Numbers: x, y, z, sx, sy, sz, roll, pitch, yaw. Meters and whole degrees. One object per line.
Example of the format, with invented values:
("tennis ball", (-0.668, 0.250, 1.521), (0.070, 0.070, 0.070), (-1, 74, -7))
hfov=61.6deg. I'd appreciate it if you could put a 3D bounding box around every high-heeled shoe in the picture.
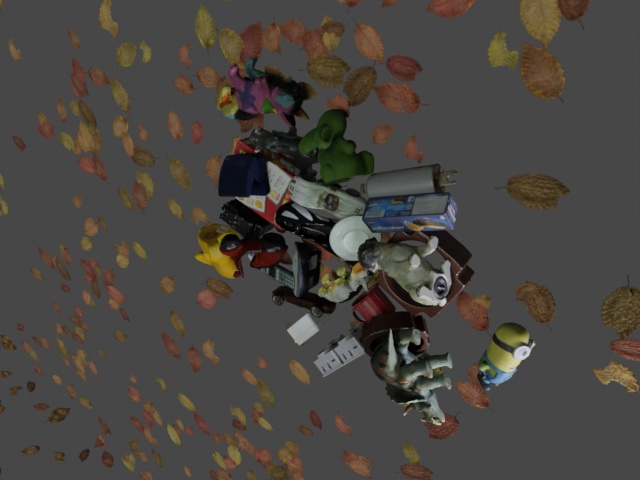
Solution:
("high-heeled shoe", (-0.003, -0.004, 1.367), (0.249, 0.145, 0.086), (48, 132, 2))

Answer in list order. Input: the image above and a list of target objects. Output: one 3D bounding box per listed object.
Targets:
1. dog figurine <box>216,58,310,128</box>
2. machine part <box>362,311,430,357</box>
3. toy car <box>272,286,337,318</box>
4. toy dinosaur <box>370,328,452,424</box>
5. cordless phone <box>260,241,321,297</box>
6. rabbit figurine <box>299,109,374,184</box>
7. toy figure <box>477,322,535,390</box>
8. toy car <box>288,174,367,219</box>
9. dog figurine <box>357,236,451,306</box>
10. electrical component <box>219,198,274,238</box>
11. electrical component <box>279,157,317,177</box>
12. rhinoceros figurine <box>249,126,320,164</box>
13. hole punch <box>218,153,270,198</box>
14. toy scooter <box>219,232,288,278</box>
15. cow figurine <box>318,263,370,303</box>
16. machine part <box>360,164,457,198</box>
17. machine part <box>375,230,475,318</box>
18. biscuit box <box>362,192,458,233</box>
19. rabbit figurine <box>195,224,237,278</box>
("dog figurine", (-0.136, -0.336, 1.334), (0.219, 0.108, 0.191), (40, 128, 10))
("machine part", (0.189, 0.240, 1.349), (0.179, 0.056, 0.179), (-2, 142, -2))
("toy car", (-0.045, 0.170, 1.520), (0.202, 0.089, 0.053), (10, 122, 32))
("toy dinosaur", (0.198, 0.313, 1.312), (0.192, 0.131, 0.404), (-26, 130, 26))
("cordless phone", (-0.094, 0.064, 1.512), (0.184, 0.089, 0.146), (22, 123, 31))
("rabbit figurine", (0.026, -0.221, 1.261), (0.121, 0.159, 0.170), (-13, 88, 48))
("toy figure", (0.421, 0.269, 1.246), (0.089, 0.082, 0.180), (34, 130, 14))
("toy car", (0.018, -0.104, 1.335), (0.202, 0.056, 0.073), (18, 128, -1))
("dog figurine", (0.184, 0.073, 1.210), (0.191, 0.121, 0.172), (-4, 106, 51))
("electrical component", (-0.193, -0.066, 1.496), (0.134, 0.115, 0.058), (34, 131, 18))
("electrical component", (-0.054, -0.186, 1.373), (0.094, 0.063, 0.021), (35, 127, 16))
("rhinoceros figurine", (-0.084, -0.234, 1.342), (0.190, 0.112, 0.073), (20, 124, 17))
("hole punch", (-0.202, -0.163, 1.383), (0.142, 0.092, 0.115), (5, 108, 38))
("toy scooter", (-0.181, 0.046, 1.454), (0.075, 0.184, 0.135), (-110, 24, -54))
("cow figurine", (0.081, 0.117, 1.414), (0.098, 0.068, 0.167), (34, 139, -26))
("machine part", (0.195, -0.123, 1.219), (0.243, 0.079, 0.079), (-5, 109, 35))
("machine part", (0.243, 0.065, 1.270), (0.201, 0.087, 0.201), (43, 129, 13))
("biscuit box", (0.196, -0.058, 1.189), (0.203, 0.059, 0.062), (-2, 147, 34))
("rabbit figurine", (-0.309, 0.046, 1.637), (0.163, 0.122, 0.173), (7, 134, 36))
